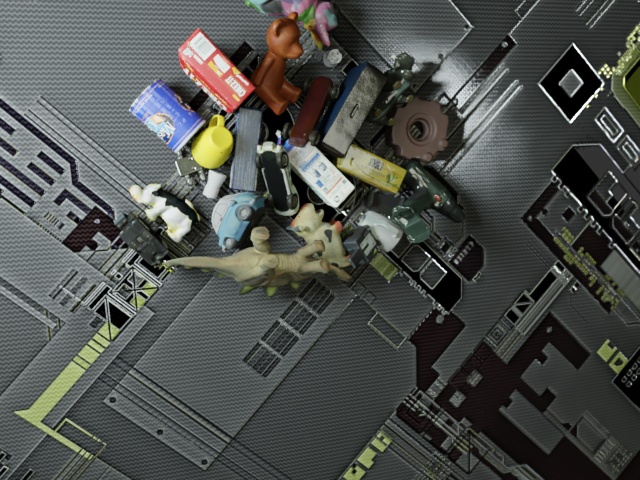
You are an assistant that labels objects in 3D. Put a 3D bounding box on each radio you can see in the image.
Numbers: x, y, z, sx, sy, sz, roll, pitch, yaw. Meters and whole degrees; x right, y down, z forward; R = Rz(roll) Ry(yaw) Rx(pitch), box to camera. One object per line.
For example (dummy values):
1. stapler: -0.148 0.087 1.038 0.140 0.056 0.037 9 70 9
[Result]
1. radio: 0.066 -0.317 1.328 0.073 0.131 0.229 31 89 -19

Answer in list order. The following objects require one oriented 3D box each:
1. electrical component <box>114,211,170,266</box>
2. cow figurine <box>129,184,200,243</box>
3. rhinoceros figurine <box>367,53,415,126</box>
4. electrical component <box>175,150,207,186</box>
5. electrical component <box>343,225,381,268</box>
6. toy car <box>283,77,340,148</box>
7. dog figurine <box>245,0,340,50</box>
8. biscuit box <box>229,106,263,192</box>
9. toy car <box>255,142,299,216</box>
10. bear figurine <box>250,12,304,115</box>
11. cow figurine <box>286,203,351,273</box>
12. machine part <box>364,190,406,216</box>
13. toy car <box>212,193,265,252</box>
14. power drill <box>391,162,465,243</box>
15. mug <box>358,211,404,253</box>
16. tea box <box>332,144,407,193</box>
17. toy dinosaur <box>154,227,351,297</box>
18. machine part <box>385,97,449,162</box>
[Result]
1. electrical component: -0.418 -0.007 1.255 0.058 0.115 0.134 -45 106 -9
2. cow figurine: -0.368 -0.082 1.281 0.098 0.068 0.167 -45 110 -11
3. rhinoceros figurine: 0.182 -0.381 1.368 0.073 0.112 0.190 23 104 -33
4. electrical component: -0.313 -0.180 1.297 0.063 0.021 0.094 -21 91 -2
5. electrical component: 0.100 0.024 1.367 0.074 0.048 0.119 52 55 -23
6. toy car: -0.021 -0.304 1.287 0.089 0.053 0.202 17 72 10
7. dog figurine: -0.058 -0.545 1.277 0.191 0.108 0.219 -34 108 -9
8. biscuit box: -0.181 -0.222 1.314 0.063 0.059 0.202 6 97 -14
9. toy car: -0.102 -0.148 1.313 0.074 0.056 0.201 4 127 24
10. bear figurine: -0.082 -0.413 1.248 0.132 0.120 0.195 38 129 -2
11. cow figurine: -0.003 -0.004 1.386 0.127 0.086 0.194 -26 106 -15
12. machine part: 0.186 -0.090 1.445 0.139 0.039 0.084 21 97 -18
13. toy car: -0.211 -0.057 1.319 0.103 0.109 0.161 34 105 7
14. power drill: 0.283 -0.084 1.409 0.232 0.086 0.207 47 53 -11
15. mug: 0.159 -0.028 1.414 0.107 0.109 0.081 33 82 -6
16. tea box: 0.123 -0.184 1.382 0.169 0.098 0.068 21 93 -18
17. toy dinosaur: -0.146 0.065 1.292 0.471 0.198 0.105 11 54 -21
18. machine part: 0.259 -0.291 1.424 0.179 0.056 0.179 -2 98 -14
